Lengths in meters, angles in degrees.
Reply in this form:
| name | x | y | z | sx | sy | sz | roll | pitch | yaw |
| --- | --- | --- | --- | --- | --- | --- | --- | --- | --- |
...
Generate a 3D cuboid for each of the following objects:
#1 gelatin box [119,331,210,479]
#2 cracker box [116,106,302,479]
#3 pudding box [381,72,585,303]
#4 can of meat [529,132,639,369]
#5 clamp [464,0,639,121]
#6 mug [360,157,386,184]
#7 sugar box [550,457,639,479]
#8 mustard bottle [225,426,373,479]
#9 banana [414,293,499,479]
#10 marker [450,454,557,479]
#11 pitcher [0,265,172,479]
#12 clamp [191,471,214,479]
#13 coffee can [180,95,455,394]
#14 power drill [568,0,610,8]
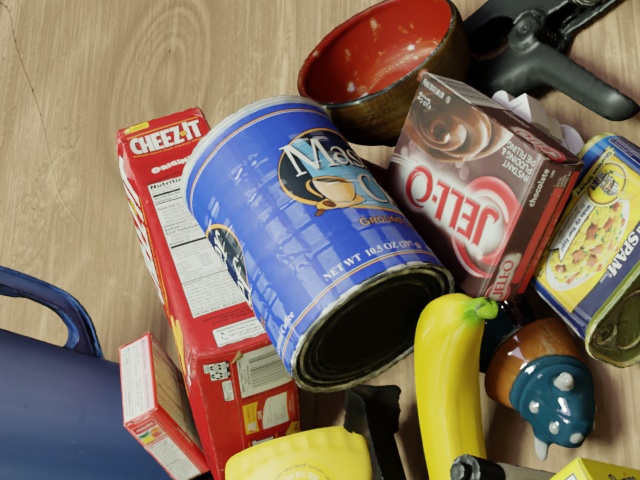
| name | x | y | z | sx | sy | sz | roll | pitch | yaw |
| --- | --- | --- | --- | --- | --- | --- | --- | --- | --- |
| gelatin box | -0.113 | 0.121 | 0.769 | 0.030 | 0.073 | 0.089 | -29 | 35 | 5 |
| cracker box | -0.078 | 0.040 | 0.748 | 0.164 | 0.072 | 0.214 | 87 | 162 | -49 |
| pudding box | 0.085 | -0.031 | 0.601 | 0.114 | 0.039 | 0.090 | 48 | 125 | 47 |
| can of meat | 0.162 | 0.003 | 0.580 | 0.102 | 0.057 | 0.084 | -55 | 41 | 16 |
| clamp | 0.145 | -0.134 | 0.666 | 0.172 | 0.039 | 0.120 | 15 | 75 | 51 |
| mug | 0.025 | -0.016 | 0.715 | 0.117 | 0.081 | 0.093 | 3 | 77 | 48 |
| sugar box | 0.102 | 0.181 | 0.547 | 0.176 | 0.093 | 0.048 | -44 | 47 | 26 |
| mustard bottle | 0.003 | 0.216 | 0.654 | 0.096 | 0.058 | 0.191 | -14 | 59 | 2 |
| banana | 0.076 | 0.105 | 0.589 | 0.069 | 0.037 | 0.198 | -106 | 8 | -63 |
| marker | 0.108 | 0.125 | 0.540 | 0.020 | 0.120 | 0.020 | -22 | 59 | 42 |
| pitcher | -0.216 | 0.124 | 0.798 | 0.149 | 0.242 | 0.145 | -49 | 45 | 22 |
| clamp | -0.156 | 0.224 | 0.743 | 0.210 | 0.036 | 0.164 | -21 | 17 | 15 |
| coffee can | -0.004 | 0.001 | 0.607 | 0.103 | 0.102 | 0.140 | -49 | 56 | 22 |
| power drill | 0.206 | -0.225 | 0.589 | 0.188 | 0.057 | 0.184 | -26 | 38 | 35 |
